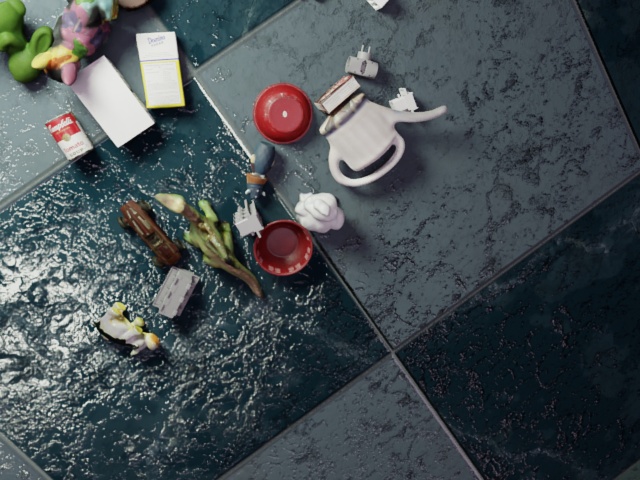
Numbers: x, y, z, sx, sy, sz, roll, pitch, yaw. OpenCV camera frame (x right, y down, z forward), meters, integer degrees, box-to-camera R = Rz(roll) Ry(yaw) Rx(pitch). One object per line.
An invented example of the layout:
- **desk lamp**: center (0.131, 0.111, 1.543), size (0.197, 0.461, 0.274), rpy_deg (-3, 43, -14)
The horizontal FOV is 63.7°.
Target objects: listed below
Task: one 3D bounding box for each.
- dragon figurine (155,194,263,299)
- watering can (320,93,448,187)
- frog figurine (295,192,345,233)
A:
- **dragon figurine**: center (-0.254, 0.027, 1.295), size (0.122, 0.244, 0.406), rpy_deg (-43, 106, -3)
- **watering can**: center (0.149, -0.298, 1.367), size (0.346, 0.105, 0.222), rpy_deg (-41, 108, 8)
- **frog figurine**: center (0.004, -0.069, 1.367), size (0.136, 0.161, 0.122), rpy_deg (27, 99, -17)
